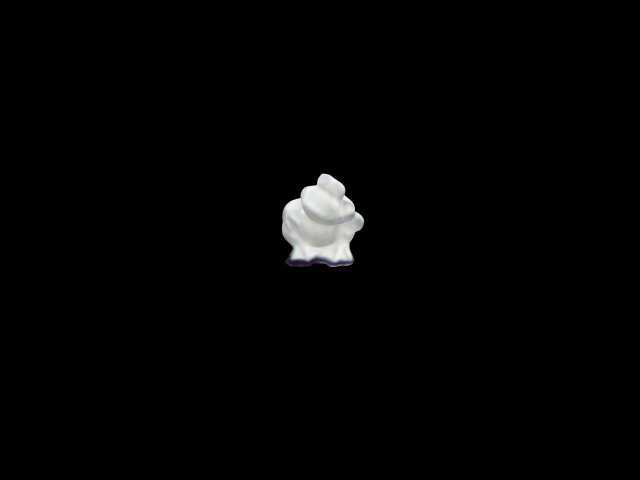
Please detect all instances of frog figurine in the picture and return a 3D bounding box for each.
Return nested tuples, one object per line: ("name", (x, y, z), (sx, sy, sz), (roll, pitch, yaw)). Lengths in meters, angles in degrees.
("frog figurine", (0.003, -0.043, 0.850), (0.138, 0.156, 0.125), (11, 30, 20))
